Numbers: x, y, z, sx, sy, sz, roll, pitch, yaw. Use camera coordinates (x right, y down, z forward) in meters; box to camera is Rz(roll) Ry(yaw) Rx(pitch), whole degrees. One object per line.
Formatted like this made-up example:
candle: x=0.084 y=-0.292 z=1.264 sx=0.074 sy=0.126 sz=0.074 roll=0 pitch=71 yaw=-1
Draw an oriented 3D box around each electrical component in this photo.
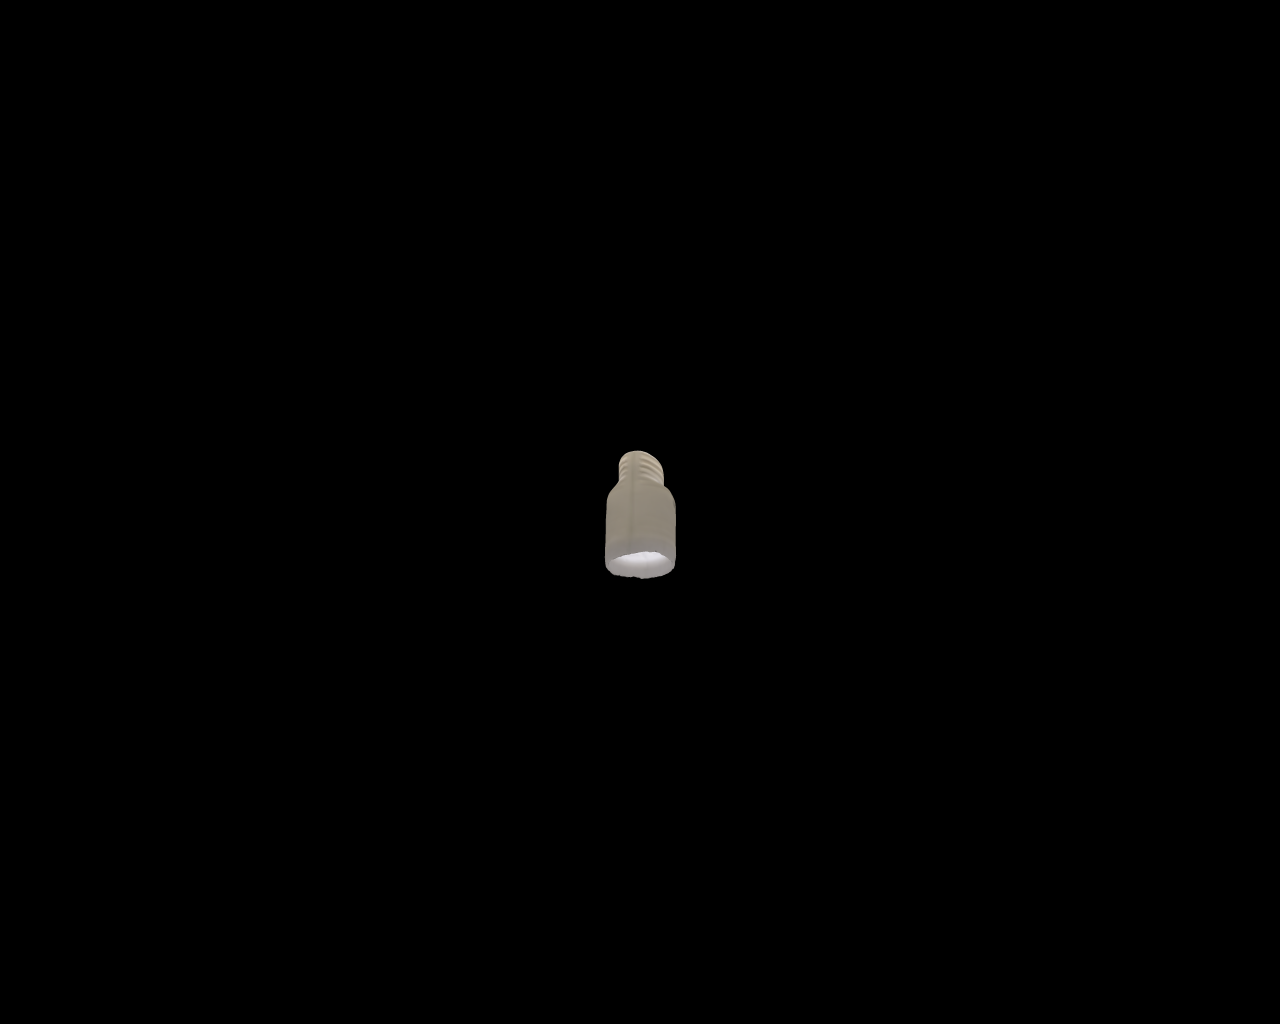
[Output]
electrical component: x=0.001 y=-0.003 z=0.650 sx=0.043 sy=0.081 sz=0.043 roll=0 pitch=-27 yaw=0
